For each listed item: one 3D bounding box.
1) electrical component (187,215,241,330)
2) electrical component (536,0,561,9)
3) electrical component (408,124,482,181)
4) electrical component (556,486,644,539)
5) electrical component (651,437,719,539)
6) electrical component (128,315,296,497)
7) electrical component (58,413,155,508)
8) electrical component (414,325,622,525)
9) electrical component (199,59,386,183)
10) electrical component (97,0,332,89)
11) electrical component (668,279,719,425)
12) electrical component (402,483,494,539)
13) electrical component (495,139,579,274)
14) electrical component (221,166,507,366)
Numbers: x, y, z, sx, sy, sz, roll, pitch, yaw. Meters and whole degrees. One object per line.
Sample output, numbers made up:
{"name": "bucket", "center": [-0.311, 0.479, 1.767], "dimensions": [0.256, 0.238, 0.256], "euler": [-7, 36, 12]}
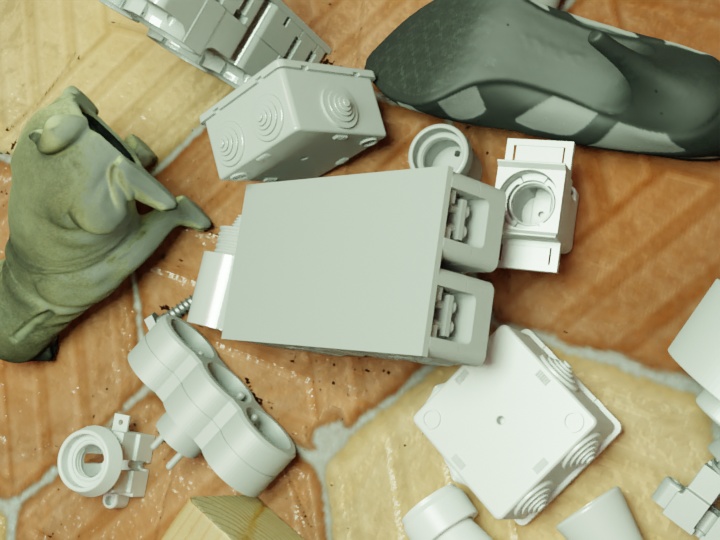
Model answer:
{"name": "electrical component", "center": [-0.090, 0.002, 0.749], "dimensions": [0.043, 0.043, 0.081], "euler": [11, 84, 23]}
{"name": "electrical component", "center": [0.118, -0.191, 0.703], "dimensions": [0.045, 0.045, 0.055], "euler": [27, 90, 24]}
{"name": "electrical component", "center": [0.057, -0.070, 0.702], "dimensions": [0.040, 0.046, 0.040], "euler": [-4, 78, 21]}
{"name": "electrical component", "center": [0.150, 0.164, 0.623], "dimensions": [0.044, 0.044, 0.065], "euler": [-37, 73, 12]}
{"name": "electrical component", "center": [0.208, 0.126, 0.605], "dimensions": [0.066, 0.048, 0.055], "euler": [37, 102, 24]}
{"name": "electrical component", "center": [-0.113, 0.103, 0.734], "dimensions": [0.073, 0.052, 0.138], "euler": [-47, 67, 7]}
{"name": "electrical component", "center": [-0.177, 0.133, 0.752], "dimensions": [0.048, 0.055, 0.066], "euler": [6, 82, 23]}
{"name": "electrical component", "center": [0.093, 0.092, 0.650], "dimensions": [0.099, 0.048, 0.099], "euler": [-48, 62, 11]}
{"name": "electrical component", "center": [-0.043, -0.095, 0.712], "dimensions": [0.100, 0.100, 0.048], "euler": [-26, 75, 42]}
{"name": "electrical component", "center": [-0.110, -0.175, 0.713], "dimensions": [0.105, 0.186, 0.060], "euler": [31, 92, 24]}
{"name": "electrical component", "center": [0.218, 0.062, 0.582], "dimensions": [0.108, 0.108, 0.060], "euler": [43, 102, 23]}
{"name": "electrical component", "center": [0.058, 0.165, 0.657], "dimensions": [0.045, 0.045, 0.055], "euler": [-40, 68, 10]}
{"name": "electrical component", "center": [0.110, -0.037, 0.666], "dimensions": [0.042, 0.064, 0.081], "euler": [7, 82, 23]}
{"name": "electrical component", "center": [0.000, 0.000, 0.670], "dimensions": [0.186, 0.060, 0.105], "euler": [0, 79, 48]}
